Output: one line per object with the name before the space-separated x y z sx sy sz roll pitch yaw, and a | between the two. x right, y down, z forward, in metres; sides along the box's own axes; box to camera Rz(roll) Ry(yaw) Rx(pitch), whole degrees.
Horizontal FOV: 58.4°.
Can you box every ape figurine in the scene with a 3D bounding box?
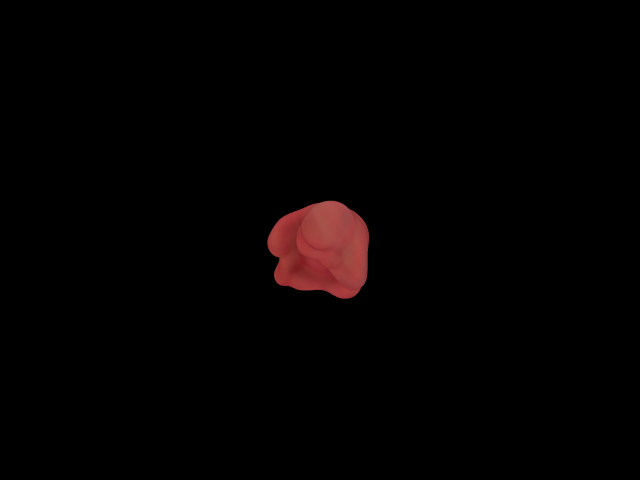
ape figurine | 0.004 0.001 0.400 0.076 0.092 0.077 -36 71 -14
